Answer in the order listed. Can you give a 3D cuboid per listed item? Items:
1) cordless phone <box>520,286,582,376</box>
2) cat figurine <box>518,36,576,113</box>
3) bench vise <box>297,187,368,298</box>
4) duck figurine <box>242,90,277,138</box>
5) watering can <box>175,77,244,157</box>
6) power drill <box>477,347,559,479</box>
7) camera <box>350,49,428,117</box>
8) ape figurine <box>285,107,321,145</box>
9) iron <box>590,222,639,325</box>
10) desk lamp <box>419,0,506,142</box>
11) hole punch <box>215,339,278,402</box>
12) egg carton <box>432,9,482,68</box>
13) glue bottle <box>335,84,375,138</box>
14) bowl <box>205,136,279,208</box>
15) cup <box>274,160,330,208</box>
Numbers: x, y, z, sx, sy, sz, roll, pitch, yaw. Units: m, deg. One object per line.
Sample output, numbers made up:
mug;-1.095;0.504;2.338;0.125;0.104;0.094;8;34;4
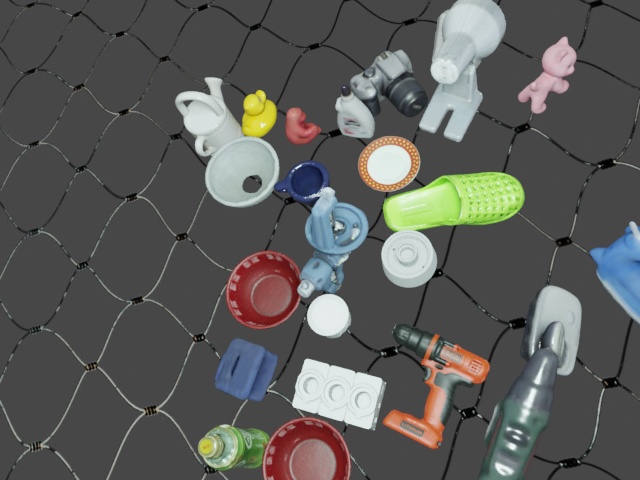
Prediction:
cordless phone;0.391;0.141;0.946;0.094;0.185;0.147;8;72;17
cat figurine;0.461;-0.336;1.144;0.128;0.118;0.067;-44;66;-4
bench vise;0.021;0.005;1.071;0.121;0.220;0.207;5;71;16
duck figurine;-0.148;-0.290;1.298;0.077;0.086;0.105;23;77;21
watering can;-0.248;-0.274;1.258;0.101;0.194;0.173;-16;67;8
power drill;0.309;0.289;0.899;0.075;0.209;0.230;20;76;20
camera;0.155;-0.325;1.227;0.143;0.101;0.136;-34;66;0
ape figurine;-0.047;-0.256;1.257;0.076;0.092;0.077;-31;66;2
iron;0.578;0.081;0.946;0.118;0.142;0.258;-34;66;0
desk lamp;0.278;-0.340;1.139;0.117;0.214;0.203;22;77;21
hole punch;-0.149;0.249;1.094;0.101;0.091;0.109;15;74;19
egg carton;0.303;-0.433;1.247;0.107;0.069;0.150;4;71;16
glue bottle;0.065;-0.270;1.189;0.078;0.173;0.037;6;72;17
bowl;-0.159;-0.137;1.250;0.167;0.075;0.167;-5;69;13
cup;-0.029;-0.103;1.193;0.117;0.095;0.091;-9;68;11
